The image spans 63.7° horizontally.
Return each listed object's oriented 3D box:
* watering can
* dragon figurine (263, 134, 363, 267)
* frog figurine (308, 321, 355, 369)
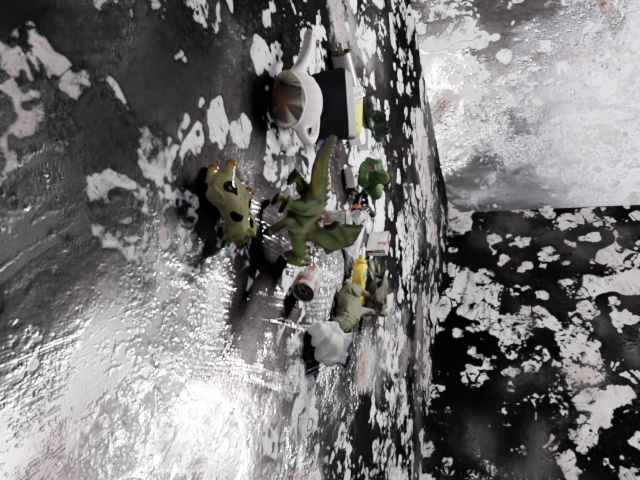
[{"bbox_3d":[-0.060,-0.447,1.493,0.226,0.104,0.346,-21,107,-66],"label":"watering can"},{"bbox_3d":[0.004,-0.069,1.369,0.241,0.403,0.125,30,33,-20],"label":"dragon figurine"},{"bbox_3d":[0.019,0.322,1.633,0.158,0.123,0.138,28,82,-19],"label":"frog figurine"}]
